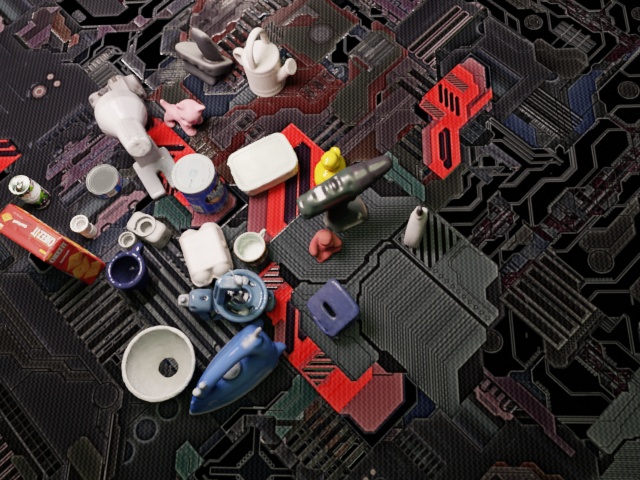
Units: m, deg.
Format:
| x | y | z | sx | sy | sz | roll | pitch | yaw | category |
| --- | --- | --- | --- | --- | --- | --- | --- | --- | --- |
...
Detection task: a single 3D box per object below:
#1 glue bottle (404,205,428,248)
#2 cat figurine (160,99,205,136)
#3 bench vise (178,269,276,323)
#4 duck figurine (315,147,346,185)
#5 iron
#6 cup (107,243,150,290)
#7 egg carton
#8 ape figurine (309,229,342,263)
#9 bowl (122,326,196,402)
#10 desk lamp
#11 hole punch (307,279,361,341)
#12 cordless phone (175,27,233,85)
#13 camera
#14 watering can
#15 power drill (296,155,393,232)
| x | y | z | sx | sy | sz | roll | pitch | yaw | category |
| --- | --- | --- | --- | --- | --- | --- | --- | --- | --- |
| 0.223 | -0.042 | 1.305 | 0.037 | 0.173 | 0.078 | 21 | 74 | 12 | glue bottle |
| -0.355 | -0.332 | 1.485 | 0.127 | 0.118 | 0.067 | 22 | 74 | 12 | cat figurine |
| -0.211 | 0.132 | 1.256 | 0.207 | 0.220 | 0.121 | -21 | 70 | -3 | bench vise |
| 0.024 | -0.182 | 1.417 | 0.077 | 0.086 | 0.105 | 23 | 74 | 12 | duck figurine |
| -0.201 | 0.284 | 1.243 | 0.258 | 0.141 | 0.118 | -44 | 73 | -10 | iron |
| -0.440 | 0.070 | 1.363 | 0.091 | 0.095 | 0.118 | 18 | 73 | 11 | cup |
| -0.271 | 0.034 | 1.375 | 0.107 | 0.069 | 0.150 | -23 | 70 | -3 | egg carton |
| 0.012 | 0.005 | 1.349 | 0.077 | 0.092 | 0.076 | 2 | 71 | 6 | ape figurine |
| -0.354 | 0.282 | 1.292 | 0.167 | 0.075 | 0.167 | -1 | 71 | 4 | bowl |
| -0.442 | -0.239 | 1.409 | 0.118 | 0.214 | 0.203 | -33 | 71 | -7 | desk lamp |
| 0.031 | 0.159 | 1.294 | 0.101 | 0.091 | 0.108 | -38 | 72 | -8 | hole punch |
| -0.319 | -0.511 | 1.509 | 0.147 | 0.185 | 0.094 | 27 | 75 | 14 | cordless phone |
| -0.519 | -0.357 | 1.517 | 0.143 | 0.101 | 0.136 | -33 | 71 | -7 | camera |
| -0.143 | -0.463 | 1.473 | 0.172 | 0.194 | 0.101 | 1 | 71 | 5 | watering can |
| 0.061 | -0.100 | 1.320 | 0.229 | 0.208 | 0.075 | -25 | 70 | -4 | power drill |
